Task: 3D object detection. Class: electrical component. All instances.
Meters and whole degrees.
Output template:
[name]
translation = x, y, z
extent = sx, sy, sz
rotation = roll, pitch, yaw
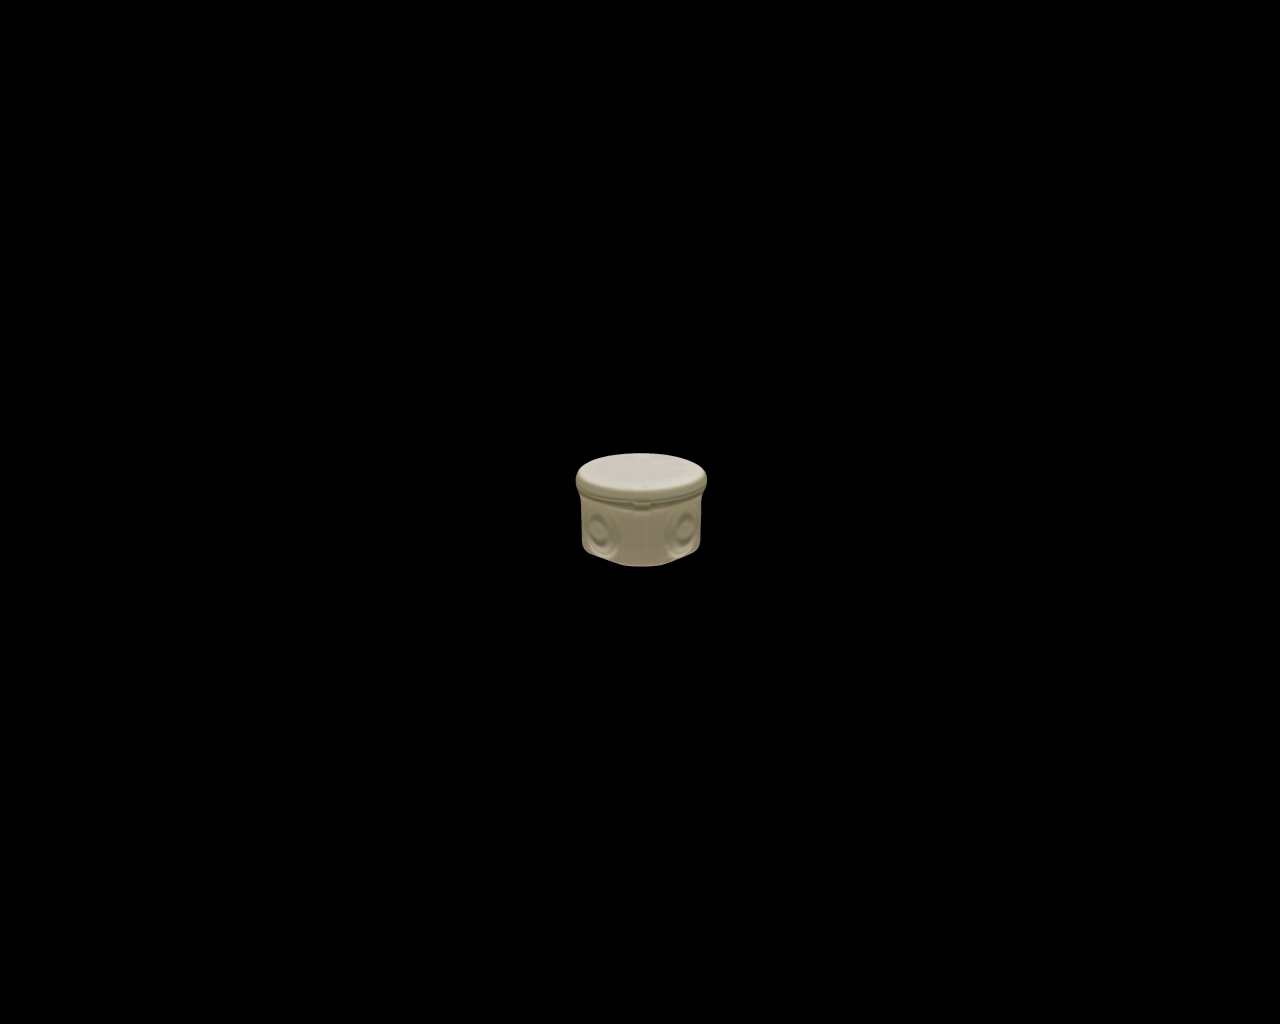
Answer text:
[electrical component]
translation = 0.001, -0.003, 0.650
extent = 0.080, 0.051, 0.080
rotation = 0, 19, 0
